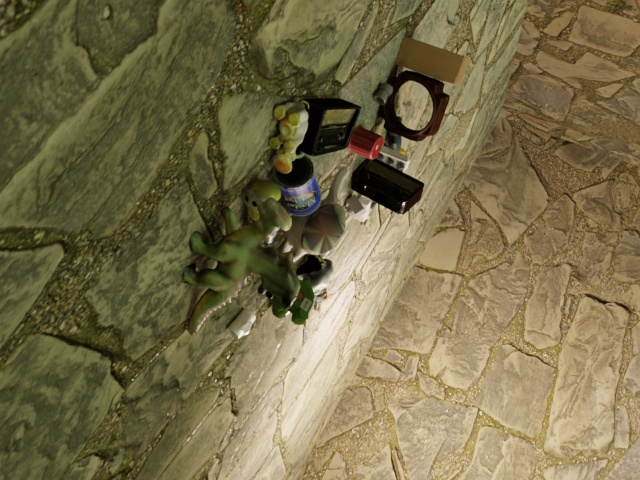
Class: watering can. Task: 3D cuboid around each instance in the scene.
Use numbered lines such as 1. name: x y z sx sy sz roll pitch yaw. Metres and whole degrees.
1. watering can: 0.004 -0.073 1.442 0.350 0.103 0.225 -55 -160 -9

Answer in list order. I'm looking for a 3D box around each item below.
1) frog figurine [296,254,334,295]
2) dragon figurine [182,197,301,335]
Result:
1. frog figurine: -0.006 0.127 1.736 0.156 0.123 0.140 69 31 -49
2. dragon figurine: -0.162 0.080 1.125 0.124 0.244 0.403 -34 143 -60
